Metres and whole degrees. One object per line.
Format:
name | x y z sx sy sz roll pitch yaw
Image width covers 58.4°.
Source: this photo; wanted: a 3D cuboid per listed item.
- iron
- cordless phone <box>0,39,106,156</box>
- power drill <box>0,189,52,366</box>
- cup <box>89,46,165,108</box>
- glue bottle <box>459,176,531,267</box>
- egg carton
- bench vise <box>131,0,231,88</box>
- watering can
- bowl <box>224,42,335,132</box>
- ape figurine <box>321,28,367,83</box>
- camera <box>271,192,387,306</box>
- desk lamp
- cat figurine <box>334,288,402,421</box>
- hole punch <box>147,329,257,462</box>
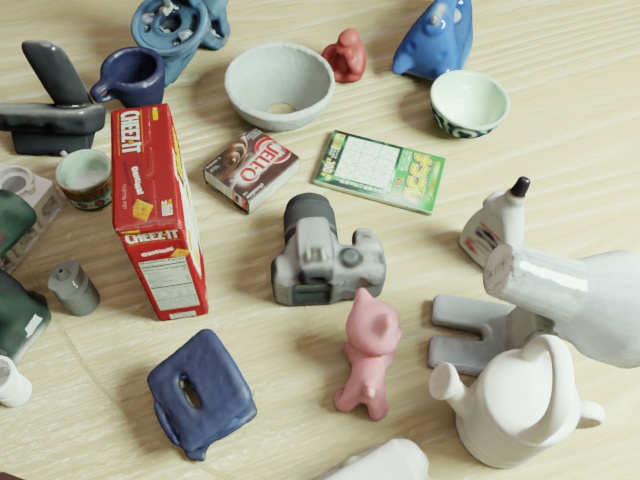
iron | 0.210 -0.376 0.952 0.118 0.141 0.258 20 60 10
cordless phone | -0.391 -0.207 0.793 0.147 0.185 0.094 -2 58 -4
power drill | -0.380 0.066 0.611 0.075 0.208 0.230 21 60 11
cup | -0.282 -0.220 0.859 0.091 0.095 0.118 41 65 20
glue bottle | 0.227 -0.025 0.715 0.037 0.173 0.078 -38 67 -22
egg carton | 0.055 0.273 0.584 0.150 0.069 0.107 -25 62 -17
bench vise | -0.222 -0.374 0.884 0.121 0.220 0.207 12 58 6
watering can | 0.202 0.165 0.584 0.173 0.194 0.101 -10 59 -8
bowl | -0.062 -0.223 0.883 0.167 0.075 0.167 1 58 -2
ape figurine | 0.044 -0.302 0.927 0.076 0.092 0.077 -25 62 -17
camera | 0.007 0.003 0.731 0.143 0.101 0.136 -4 58 -5
desk lamp | 0.239 0.082 0.626 0.203 0.213 0.118 9 58 3
cat figurine | 0.058 0.125 0.647 0.067 0.118 0.128 8 58 3
hole punch | -0.131 0.169 0.627 0.101 0.091 0.108 -29 64 -19
